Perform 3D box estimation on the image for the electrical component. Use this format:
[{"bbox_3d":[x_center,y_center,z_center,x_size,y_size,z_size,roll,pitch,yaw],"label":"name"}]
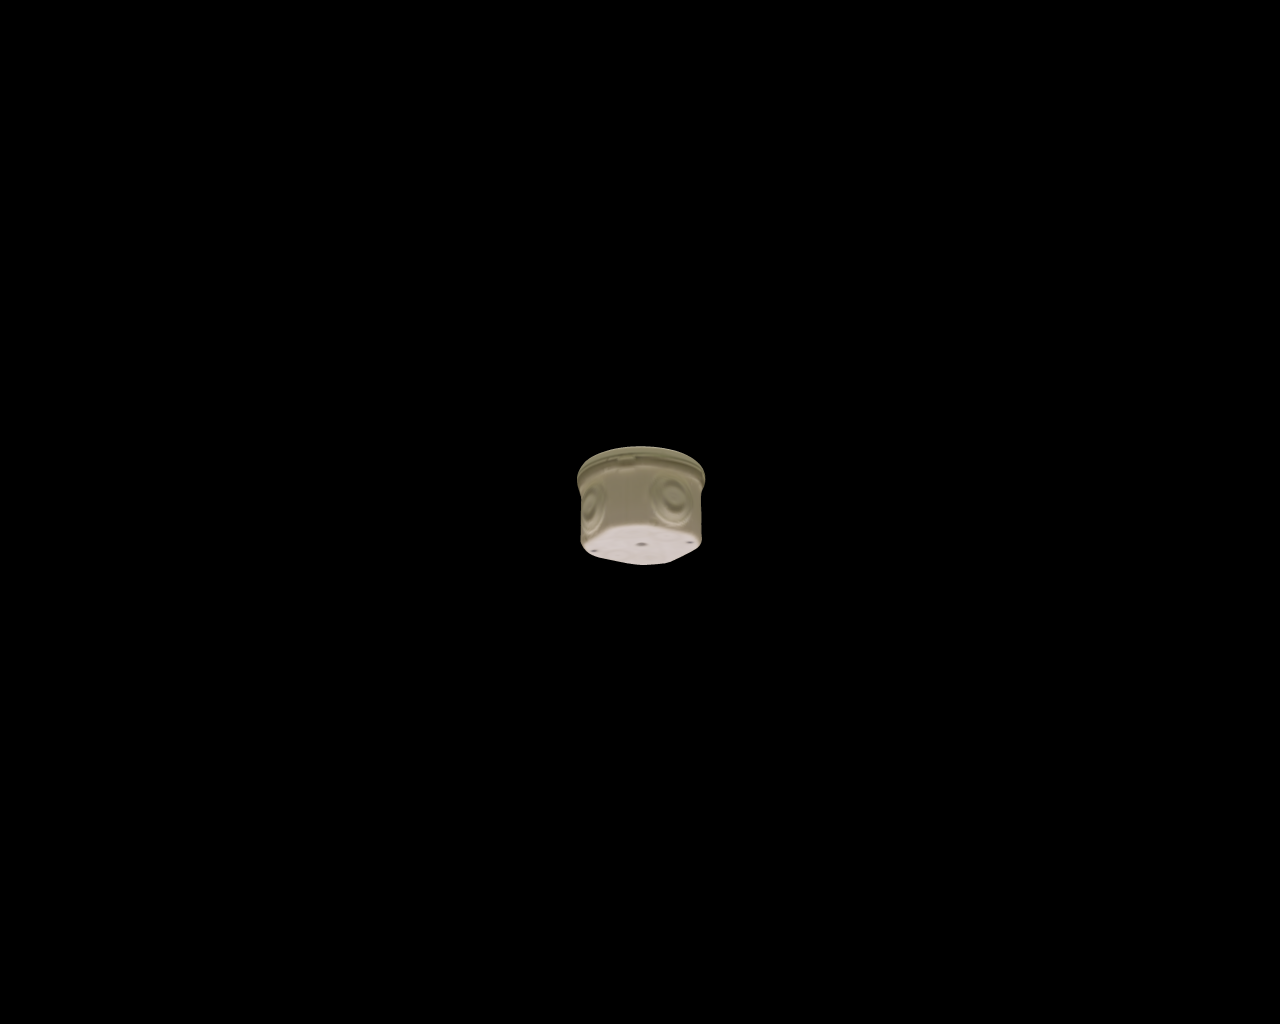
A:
[{"bbox_3d":[0.001,-0.003,0.650,0.080,0.051,0.080,0,-22,0],"label":"electrical component"}]
